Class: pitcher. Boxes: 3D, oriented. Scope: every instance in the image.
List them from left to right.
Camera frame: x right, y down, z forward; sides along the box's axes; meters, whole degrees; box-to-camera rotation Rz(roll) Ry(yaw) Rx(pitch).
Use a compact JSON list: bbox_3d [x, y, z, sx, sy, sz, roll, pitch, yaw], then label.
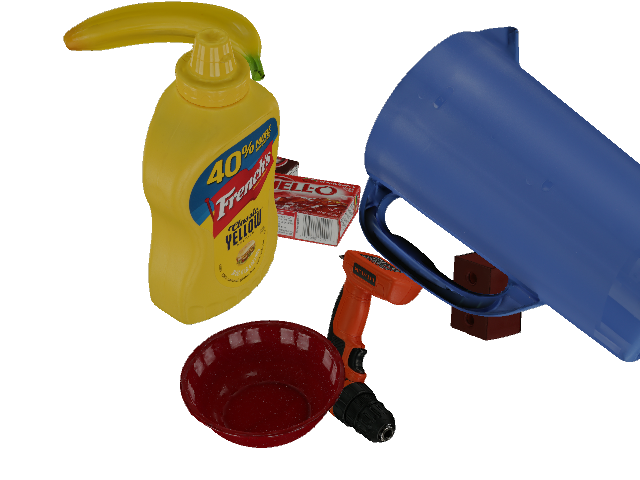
[{"bbox_3d":[0.151,-0.021,0.753,0.243,0.149,0.144,42,53,21],"label":"pitcher"}]

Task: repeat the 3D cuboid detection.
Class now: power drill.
[{"bbox_3d":[0.049,0.119,1.240,0.057,0.188,0.185,13,15,-41],"label":"power drill"}]

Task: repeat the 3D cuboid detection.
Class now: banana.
[{"bbox_3d":[-0.133,-0.188,0.962,0.198,0.037,0.069,10,46,17],"label":"banana"}]

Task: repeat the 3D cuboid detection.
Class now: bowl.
[{"bbox_3d":[-0.055,0.151,1.050,0.162,0.055,0.162,-3,37,2],"label":"bowl"}]

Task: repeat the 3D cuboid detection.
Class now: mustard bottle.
[{"bbox_3d":[-0.063,-0.042,0.634,0.058,0.192,0.096,32,51,24],"label":"mustard bottle"}]

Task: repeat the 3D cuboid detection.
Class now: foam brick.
[{"bbox_3d":[0.167,0.054,1.067,0.051,0.078,0.053,-12,20,-37],"label":"foam brick"}]

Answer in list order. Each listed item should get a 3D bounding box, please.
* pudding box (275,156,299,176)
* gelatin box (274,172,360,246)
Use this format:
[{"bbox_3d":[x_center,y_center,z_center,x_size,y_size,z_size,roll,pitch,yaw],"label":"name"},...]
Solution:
[{"bbox_3d":[-0.091,-0.074,1.334,0.090,0.039,0.113,15,34,23],"label":"pudding box"},{"bbox_3d":[-0.017,-0.029,0.921,0.089,0.030,0.073,10,27,13],"label":"gelatin box"}]
